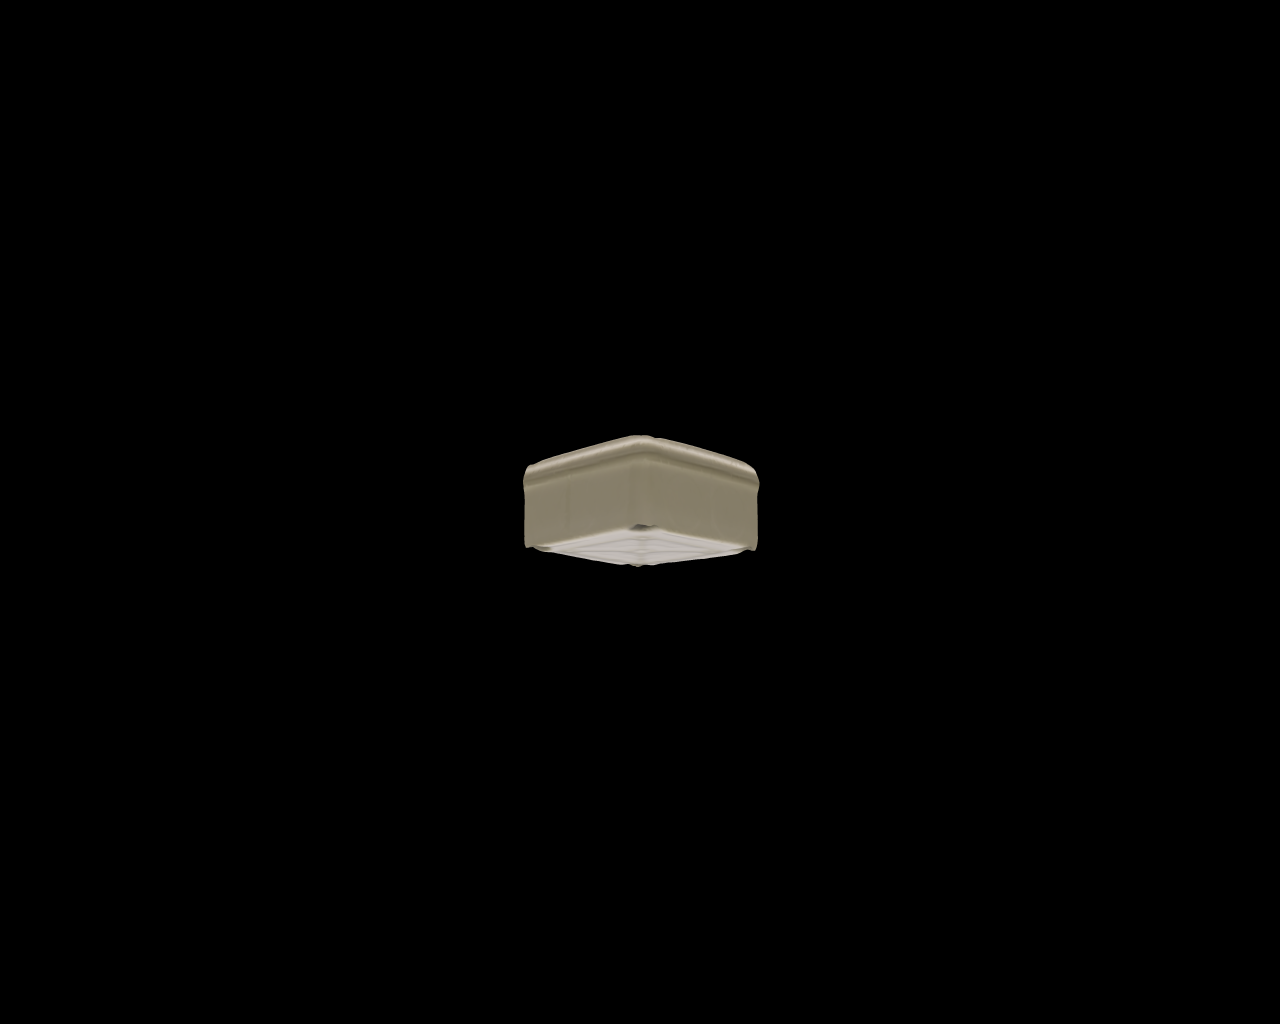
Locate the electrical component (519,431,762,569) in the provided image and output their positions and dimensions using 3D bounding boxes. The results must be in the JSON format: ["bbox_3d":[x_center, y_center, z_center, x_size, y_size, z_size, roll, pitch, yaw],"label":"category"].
[{"bbox_3d":[0.001,-0.003,0.650,0.108,0.056,0.109,-11,-16,42],"label":"electrical component"}]
